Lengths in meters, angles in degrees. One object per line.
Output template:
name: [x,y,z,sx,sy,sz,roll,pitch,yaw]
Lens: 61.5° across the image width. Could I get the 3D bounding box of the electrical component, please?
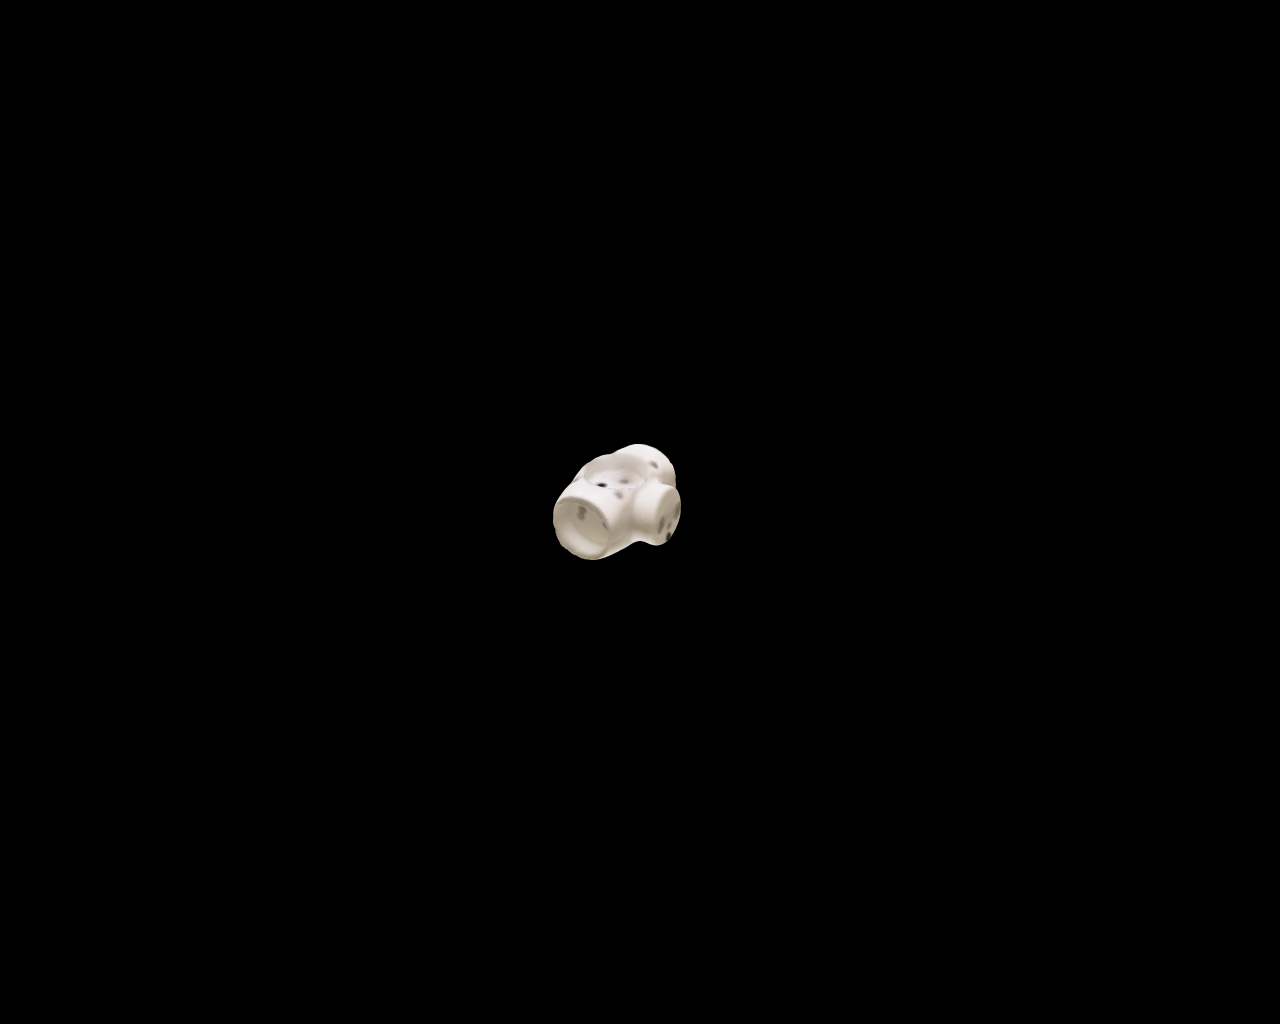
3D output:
electrical component: [0.001,-0.003,0.650,0.079,0.044,0.077,18,36,27]
